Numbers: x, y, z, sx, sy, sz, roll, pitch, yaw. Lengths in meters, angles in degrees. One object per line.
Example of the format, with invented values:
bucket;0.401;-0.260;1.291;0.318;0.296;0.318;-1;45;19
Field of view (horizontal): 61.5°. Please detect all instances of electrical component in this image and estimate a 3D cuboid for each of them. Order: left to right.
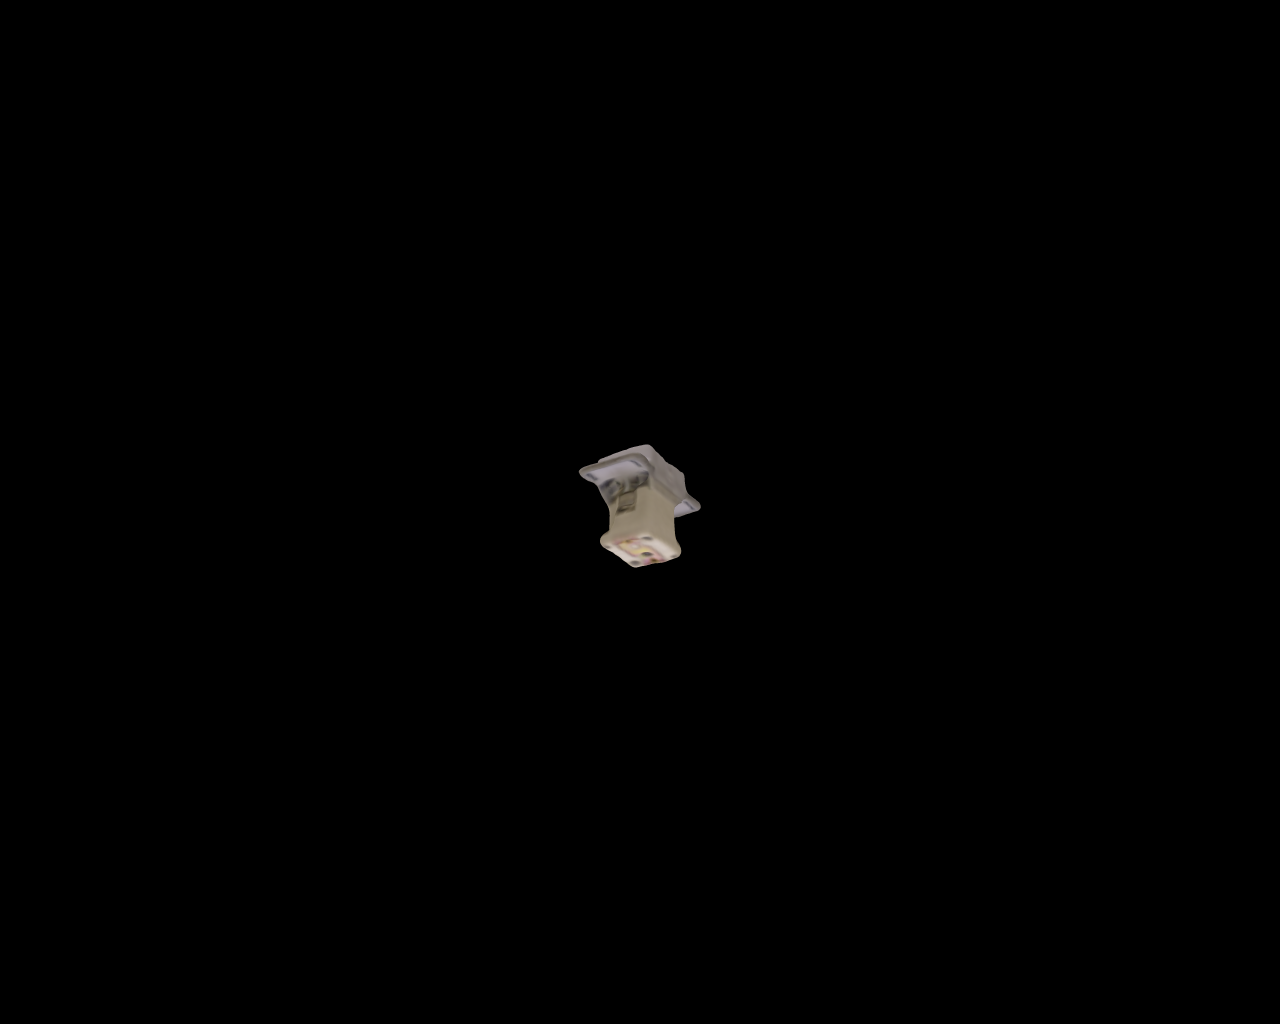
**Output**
electrical component;0.001;-0.003;0.650;0.042;0.064;0.081;-16;-31;28
